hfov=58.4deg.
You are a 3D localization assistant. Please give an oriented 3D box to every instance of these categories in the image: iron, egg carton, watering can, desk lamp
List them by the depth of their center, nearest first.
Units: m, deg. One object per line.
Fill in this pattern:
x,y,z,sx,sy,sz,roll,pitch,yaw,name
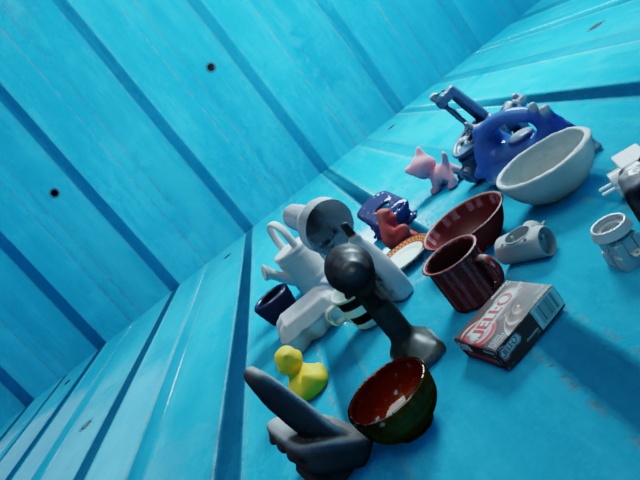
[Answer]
0.387,-0.198,1.084,0.119,0.141,0.257,-45,14,-25,iron
-0.019,0.155,1.147,0.150,0.069,0.107,-40,13,-5,egg carton
0.012,0.005,1.259,0.118,0.214,0.202,-43,14,-18,desk lamp
-0.068,0.038,1.406,0.100,0.194,0.173,-25,19,46,watering can

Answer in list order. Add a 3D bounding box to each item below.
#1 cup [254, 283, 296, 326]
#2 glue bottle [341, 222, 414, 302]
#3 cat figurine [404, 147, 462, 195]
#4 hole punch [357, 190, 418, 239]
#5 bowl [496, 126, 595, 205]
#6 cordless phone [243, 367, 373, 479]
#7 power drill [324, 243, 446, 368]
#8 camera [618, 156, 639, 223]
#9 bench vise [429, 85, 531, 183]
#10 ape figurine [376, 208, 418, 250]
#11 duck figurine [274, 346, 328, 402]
-0.087,0.156,1.274,0.092,0.095,0.117,-40,13,-7,cup
0.091,0.036,1.019,0.037,0.173,0.078,-45,15,-27,glue bottle
0.271,-0.175,1.384,0.067,0.118,0.127,-46,15,-30,cat figurine
0.159,-0.064,1.368,0.109,0.091,0.101,-42,13,-15,hole punch
0.382,-0.109,0.943,0.167,0.075,0.167,-36,13,10,bowl
-0.034,0.215,0.716,0.094,0.185,0.147,-44,14,-23,cordless phone
0.079,0.087,0.796,0.075,0.208,0.229,-39,13,-1,power drill
0.414,-0.065,0.642,0.143,0.101,0.137,-29,16,37,camera
0.345,-0.263,1.250,0.208,0.220,0.121,-43,14,-20,bench vise
0.157,-0.030,1.253,0.076,0.092,0.078,-35,13,15,ape figurine
-0.040,0.216,0.956,0.077,0.086,0.104,-42,13,-14,duck figurine
